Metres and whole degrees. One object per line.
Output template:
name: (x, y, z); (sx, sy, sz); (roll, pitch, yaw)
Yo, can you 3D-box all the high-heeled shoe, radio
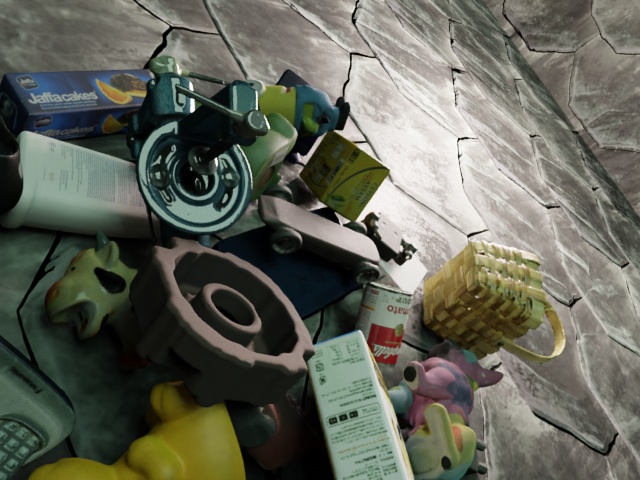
high-heeled shoe: (-0.333, -0.123, 0.509); (0.086, 0.145, 0.249); (0, 62, -45)
radio: (-0.041, 0.043, 0.715); (0.229, 0.073, 0.131); (-22, 77, -48)

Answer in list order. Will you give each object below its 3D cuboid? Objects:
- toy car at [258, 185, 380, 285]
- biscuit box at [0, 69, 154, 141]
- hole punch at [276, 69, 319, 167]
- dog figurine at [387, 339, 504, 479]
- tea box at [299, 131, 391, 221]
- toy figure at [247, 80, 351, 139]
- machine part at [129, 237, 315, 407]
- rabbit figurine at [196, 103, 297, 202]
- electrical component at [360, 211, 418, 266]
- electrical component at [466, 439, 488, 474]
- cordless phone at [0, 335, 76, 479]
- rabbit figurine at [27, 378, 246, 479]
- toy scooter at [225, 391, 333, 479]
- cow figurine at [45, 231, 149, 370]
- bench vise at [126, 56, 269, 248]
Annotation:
toy car: (-0.001, -0.002, 0.686); (0.202, 0.053, 0.089); (21, 43, -37)
biscuit box: (-0.281, -0.167, 0.661); (0.202, 0.059, 0.063); (-25, 79, -50)
hole punch: (-0.048, -0.203, 0.893); (0.142, 0.092, 0.116); (37, 44, -21)
dog figurine: (0.183, 0.231, 0.749); (0.219, 0.108, 0.192); (8, 49, -42)
tea box: (0.032, -0.103, 0.823); (0.068, 0.098, 0.170); (31, 12, -20)
toy figure: (-0.049, -0.191, 0.811); (0.180, 0.082, 0.089); (5, 92, -12)
machine part: (-0.089, 0.074, 0.494); (0.179, 0.056, 0.179); (35, 17, -13)
rabbit figurine: (-0.146, -0.124, 0.741); (0.170, 0.121, 0.159); (34, 45, 9)
electrical component: (0.103, -0.003, 0.807); (0.102, 0.045, 0.078); (42, 41, -10)
electrical component: (0.208, 0.303, 0.784); (0.094, 0.021, 0.063); (32, 42, -20)
cordless phone: (-0.282, 0.152, 0.372); (0.184, 0.089, 0.146); (-59, 139, -35)
rabbit figurine: (-0.157, 0.214, 0.460); (0.173, 0.122, 0.162); (-8, 75, -31)
toy scooter: (-0.044, 0.190, 0.580); (0.183, 0.075, 0.135); (55, 5, -31)
cow figurine: (-0.179, 0.064, 0.556); (0.195, 0.085, 0.127); (8, 53, -44)
bench vise: (-0.120, -0.101, 0.537); (0.129, 0.241, 0.223); (11, 75, -33)
